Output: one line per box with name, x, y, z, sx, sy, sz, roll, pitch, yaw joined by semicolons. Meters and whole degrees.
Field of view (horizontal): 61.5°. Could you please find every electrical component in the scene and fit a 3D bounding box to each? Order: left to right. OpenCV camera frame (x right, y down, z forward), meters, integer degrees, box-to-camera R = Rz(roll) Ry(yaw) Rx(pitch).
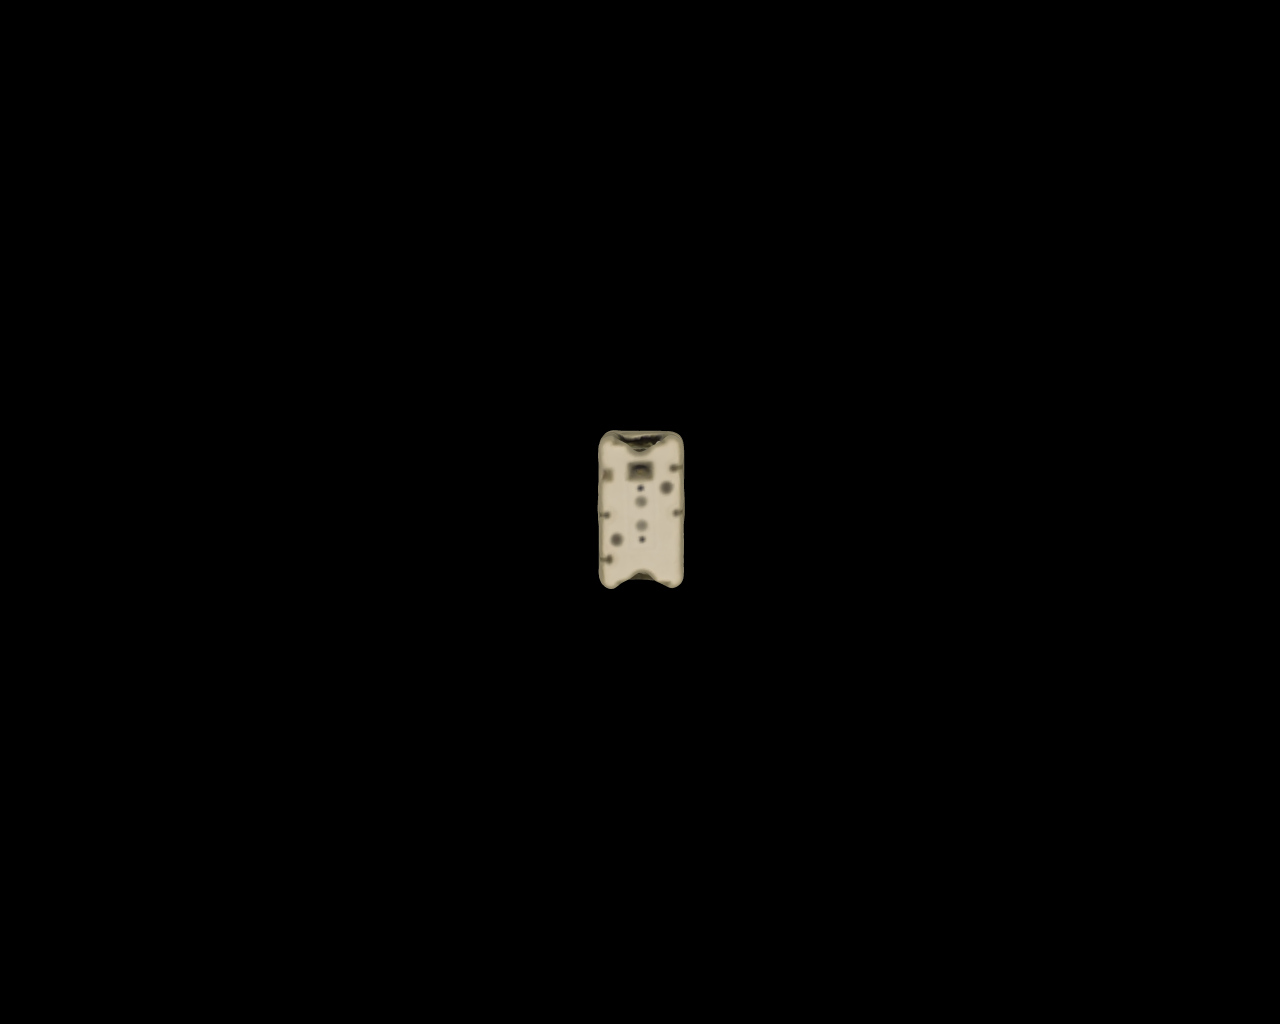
electrical component;0.001;-0.003;0.650;0.050;0.089;0.056;0;8;0
